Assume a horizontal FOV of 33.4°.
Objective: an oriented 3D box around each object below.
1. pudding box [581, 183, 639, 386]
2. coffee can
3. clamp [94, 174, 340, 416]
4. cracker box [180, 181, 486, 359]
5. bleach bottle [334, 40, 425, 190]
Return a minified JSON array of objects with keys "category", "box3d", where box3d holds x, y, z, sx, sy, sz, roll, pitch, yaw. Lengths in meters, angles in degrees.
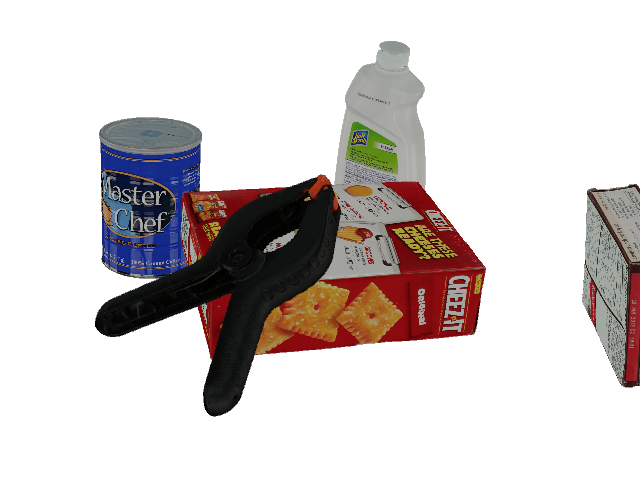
[{"category":"pudding box","box3d":[0.199,0.027,0.686,0.039,0.090,0.113,-4,27,0]},{"category":"coffee can","box3d":[-0.175,-0.045,1.099,0.103,0.140,0.103,3,23,-2]},{"category":"clamp","box3d":[-0.043,0.029,0.652,0.120,0.171,0.039,41,-16,34]},{"category":"cracker box","box3d":[0.002,0.019,0.868,0.213,0.072,0.164,-3,29,-14]},{"category":"bleach bottle","box3d":[0.067,-0.077,1.078,0.103,0.251,0.068,16,34,16]}]
